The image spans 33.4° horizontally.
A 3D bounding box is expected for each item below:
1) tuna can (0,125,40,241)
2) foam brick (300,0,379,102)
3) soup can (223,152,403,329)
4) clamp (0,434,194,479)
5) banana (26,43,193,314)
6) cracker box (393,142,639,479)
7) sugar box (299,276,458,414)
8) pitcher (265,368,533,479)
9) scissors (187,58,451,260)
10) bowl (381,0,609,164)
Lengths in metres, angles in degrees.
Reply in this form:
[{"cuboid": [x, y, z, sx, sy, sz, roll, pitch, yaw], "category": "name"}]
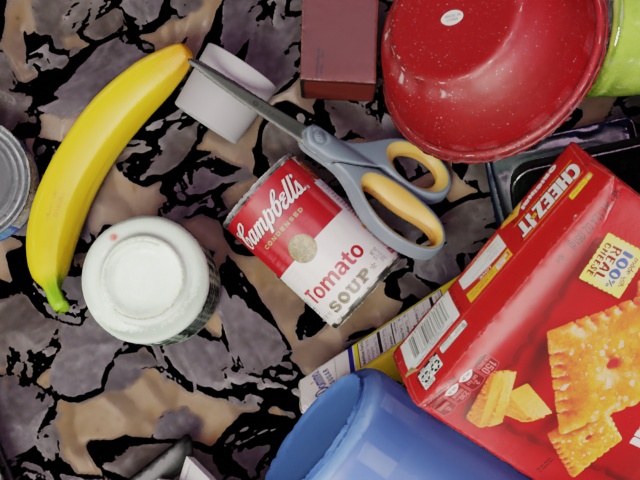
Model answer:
[{"cuboid": [-0.235, -0.039, 0.724, 0.086, 0.034, 0.086, 0, 85, -1], "category": "tuna can"}, {"cuboid": [0.013, -0.138, 0.723, 0.053, 0.051, 0.078, 3, 85, 1], "category": "foam brick"}, {"cuboid": [-0.005, 0.001, 0.705, 0.102, 0.068, 0.068, 43, 87, 2], "category": "soup can"}, {"cuboid": [-0.195, 0.199, 0.704, 0.164, 0.036, 0.210, 21, 86, 2], "category": "clamp"}, {"cuboid": [-0.150, -0.048, 0.717, 0.070, 0.037, 0.198, 19, 81, 25], "category": "banana"}, {"cuboid": [0.177, 0.072, 0.613, 0.213, 0.072, 0.164, 34, 104, -19], "category": "cracker box"}, {"cuboid": [0.083, 0.083, 0.675, 0.176, 0.048, 0.093, -37, 110, 10], "category": "sugar box"}, {"cuboid": [0.091, 0.185, 0.612, 0.242, 0.145, 0.149, 39, 124, -10], "category": "pitcher"}, {"cuboid": [0.012, -0.069, 0.705, 0.202, 0.016, 0.096, 44, 48, -1], "category": "scissors"}, {"cuboid": [0.097, -0.133, 0.680, 0.162, 0.055, 0.162, -12, 69, 32], "category": "bowl"}]
